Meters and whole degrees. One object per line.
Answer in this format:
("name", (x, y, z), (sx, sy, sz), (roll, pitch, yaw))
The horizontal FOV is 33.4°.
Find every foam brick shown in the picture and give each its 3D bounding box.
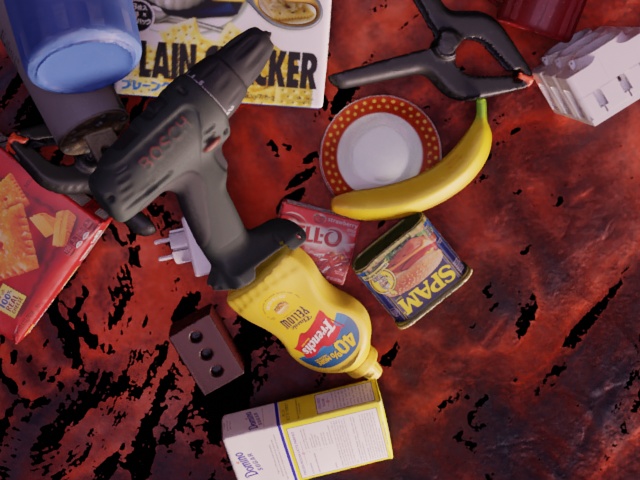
("foam brick", (-0.122, 0.118, 1.162), (0.053, 0.051, 0.078), (-30, 100, 3))

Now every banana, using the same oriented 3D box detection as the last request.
("banana", (0.108, -0.067, 1.122), (0.198, 0.037, 0.069), (-35, 85, 3))

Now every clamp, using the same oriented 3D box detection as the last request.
("clamp", (-0.231, -0.085, 1.098), (0.171, 0.039, 0.120), (25, 57, -16))
("clamp", (0.120, -0.196, 1.114), (0.210, 0.036, 0.164), (28, 92, -9))

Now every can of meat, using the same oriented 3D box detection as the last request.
("can of meat", (0.097, 0.030, 1.145), (0.102, 0.057, 0.084), (-39, 104, 5))

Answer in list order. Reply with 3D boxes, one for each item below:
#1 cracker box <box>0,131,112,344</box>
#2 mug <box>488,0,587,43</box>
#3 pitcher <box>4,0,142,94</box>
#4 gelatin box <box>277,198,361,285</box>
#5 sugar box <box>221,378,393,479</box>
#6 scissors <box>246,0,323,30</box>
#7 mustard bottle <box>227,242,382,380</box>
("cracker box", (-0.352, -0.020, 1.119), (0.213, 0.072, 0.164), (37, 97, -7))
("mug", (0.220, -0.255, 1.089), (0.117, 0.093, 0.081), (24, 105, 22))
("pitcher", (-0.234, -0.268, 0.995), (0.144, 0.149, 0.243), (-7, 69, -30))
("gelatin box", (-0.008, 0.001, 1.154), (0.089, 0.030, 0.073), (15, 100, -5))
("sugar box", (-0.013, 0.217, 1.174), (0.176, 0.048, 0.093), (-12, 124, 3))
("scissors", (-0.086, -0.269, 1.041), (0.201, 0.016, 0.096), (22, 96, -5))
("mustard bottle", (-0.002, 0.089, 1.144), (0.096, 0.058, 0.191), (-38, 114, 22))
